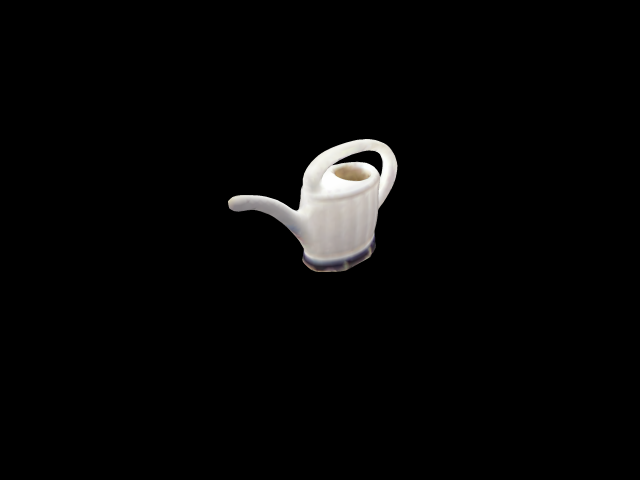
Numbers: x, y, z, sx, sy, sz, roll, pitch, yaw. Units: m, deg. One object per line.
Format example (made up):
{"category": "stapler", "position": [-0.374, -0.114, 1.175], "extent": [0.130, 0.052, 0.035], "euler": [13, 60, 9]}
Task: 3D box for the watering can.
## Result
{"category": "watering can", "position": [0.003, -0.043, 0.850], "extent": [0.351, 0.219, 0.105], "euler": [-26, 40, -34]}
